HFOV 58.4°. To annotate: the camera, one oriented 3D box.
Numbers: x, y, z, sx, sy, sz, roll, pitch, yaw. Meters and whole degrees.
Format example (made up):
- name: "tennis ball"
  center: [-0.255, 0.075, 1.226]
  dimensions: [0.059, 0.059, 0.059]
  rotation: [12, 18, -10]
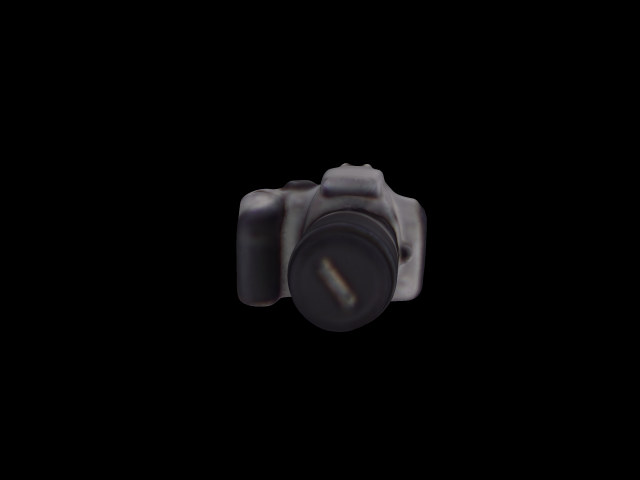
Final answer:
- name: "camera"
  center: [0.004, 0.001, 0.400]
  dimensions: [0.143, 0.101, 0.137]
  rotation: [2, 14, 8]
